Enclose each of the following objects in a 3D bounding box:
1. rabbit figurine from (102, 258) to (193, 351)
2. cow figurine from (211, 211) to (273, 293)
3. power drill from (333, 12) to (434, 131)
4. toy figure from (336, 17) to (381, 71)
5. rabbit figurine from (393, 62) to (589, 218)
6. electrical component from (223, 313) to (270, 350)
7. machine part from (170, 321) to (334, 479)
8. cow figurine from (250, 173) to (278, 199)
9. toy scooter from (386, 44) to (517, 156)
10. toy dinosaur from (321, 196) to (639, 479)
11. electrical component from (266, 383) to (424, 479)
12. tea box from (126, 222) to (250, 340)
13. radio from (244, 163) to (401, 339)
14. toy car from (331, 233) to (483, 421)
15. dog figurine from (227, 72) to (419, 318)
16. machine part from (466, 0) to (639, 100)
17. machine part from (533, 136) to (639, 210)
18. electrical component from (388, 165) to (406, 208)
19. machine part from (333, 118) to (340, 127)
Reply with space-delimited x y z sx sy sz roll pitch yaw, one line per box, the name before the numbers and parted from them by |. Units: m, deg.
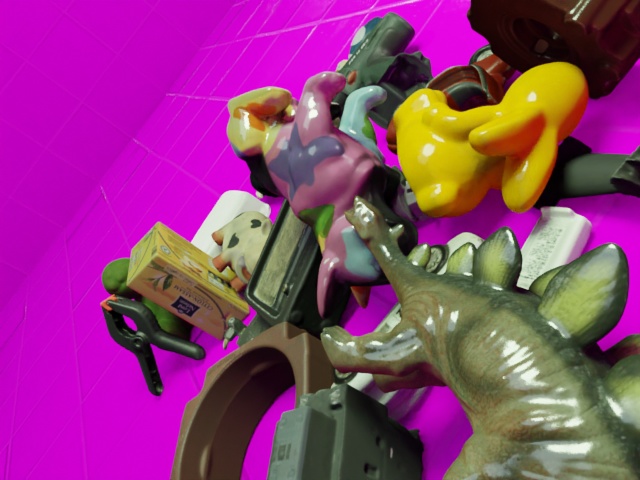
rabbit figurine | -0.278 0.076 0.890 0.121 0.170 0.159 -50 30 2
cow figurine | -0.091 0.011 0.787 0.127 0.085 0.195 -39 23 4
power drill | 0.079 -0.232 0.830 0.232 0.086 0.207 -53 22 14
toy figure | 0.069 -0.319 0.952 0.154 0.058 0.064 -55 -8 -2
rabbit figurine | 0.159 -0.099 0.492 0.173 0.121 0.162 -29 18 25
electrical component | -0.084 0.126 0.696 0.078 0.045 0.102 -54 30 0
machine part | -0.055 0.202 0.536 0.201 0.087 0.201 -37 33 28
cow figurine | -0.071 -0.106 0.902 0.098 0.068 0.167 -58 26 2
toy scooter | 0.162 -0.146 0.621 0.184 0.075 0.135 -38 34 16
toy dinosaur | 0.134 0.118 0.297 0.198 0.105 0.472 -45 50 18
electrical component | 0.020 0.179 0.406 0.058 0.134 0.115 -29 39 35
tea box | -0.190 0.061 0.786 0.068 0.169 0.098 -45 29 12
radio | -0.001 -0.002 0.639 0.131 0.073 0.229 33 102 61
toy car | 0.087 0.083 0.475 0.201 0.073 0.056 -52 29 1
dog figurine | -0.001 -0.038 0.516 0.192 0.108 0.219 -5 86 32
machine part | 0.217 -0.202 0.502 0.056 0.179 0.179 -54 30 5
machine part | 0.226 -0.058 0.463 0.084 0.039 0.139 -48 16 -10
electrical component | 0.085 -0.061 0.685 0.063 0.021 0.094 -43 31 16
machine part | -0.030 -0.177 0.853 0.079 0.079 0.243 -53 28 0
